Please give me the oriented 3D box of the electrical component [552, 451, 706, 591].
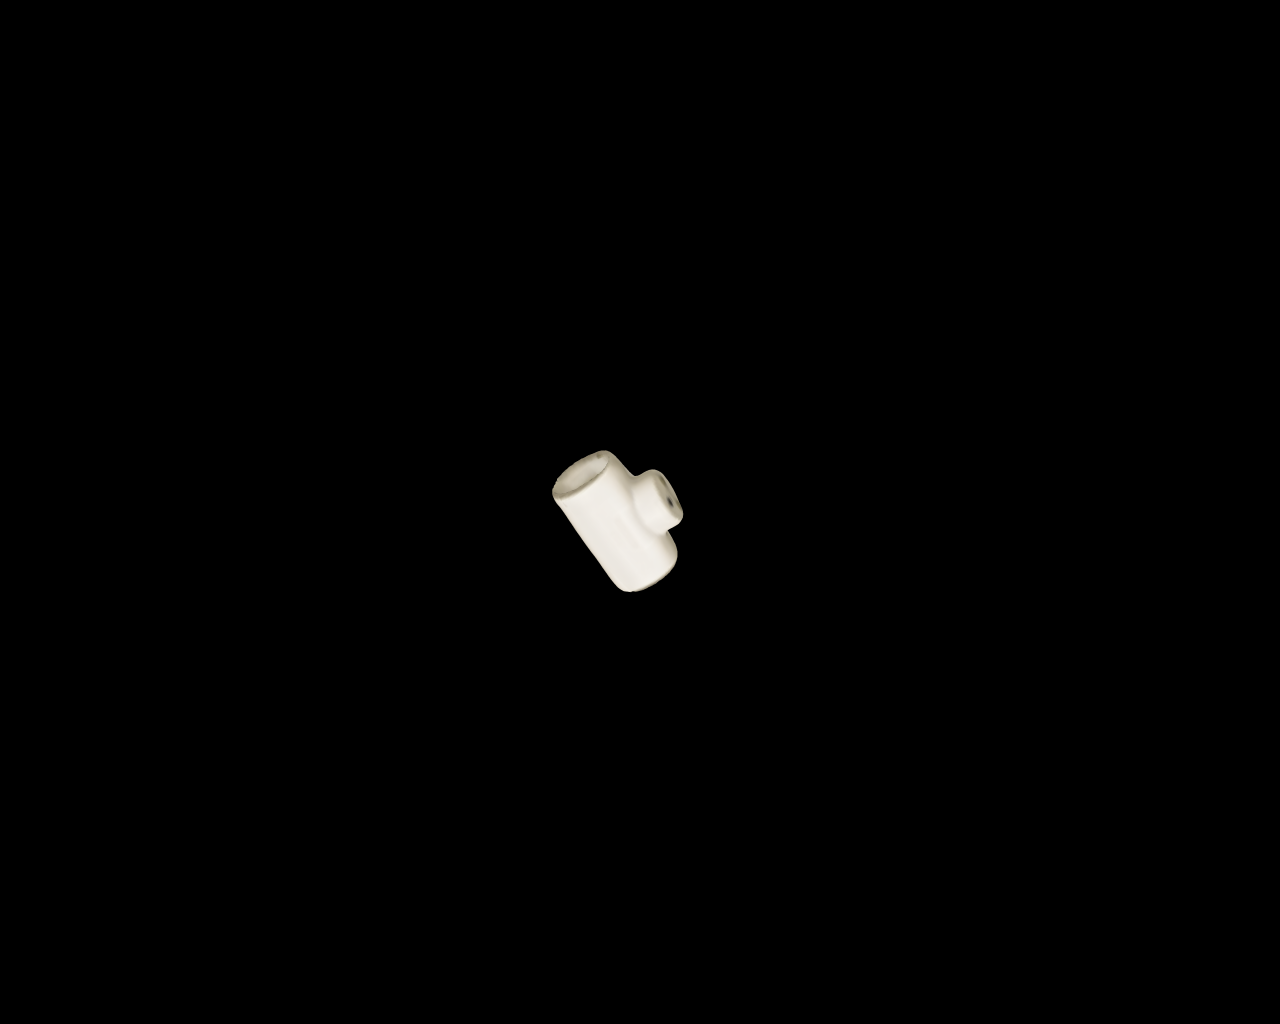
[{"bbox_3d":[0.001,-0.003,0.650,0.079,0.077,0.043,-29,24,14],"label":"electrical component"}]
